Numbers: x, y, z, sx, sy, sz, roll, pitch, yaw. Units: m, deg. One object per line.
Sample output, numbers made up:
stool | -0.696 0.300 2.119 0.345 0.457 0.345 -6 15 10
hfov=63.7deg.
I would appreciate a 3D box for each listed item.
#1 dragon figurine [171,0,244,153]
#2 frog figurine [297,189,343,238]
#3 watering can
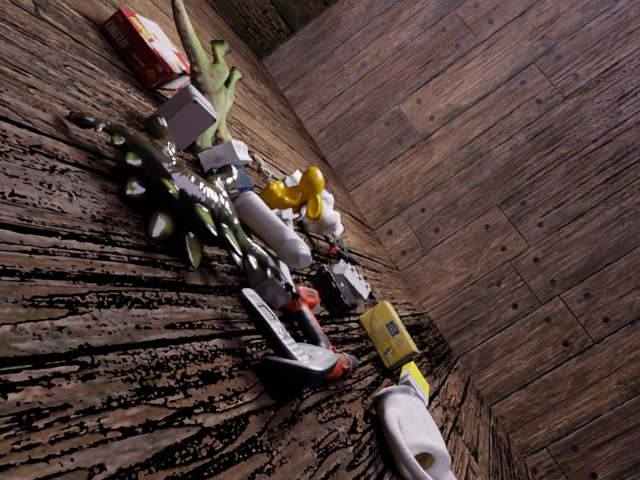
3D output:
dragon figurine | -0.257 -0.313 1.155 0.122 0.247 0.403 -6 -24 13
frog figurine | 0.005 -0.081 1.603 0.158 0.138 0.123 30 -9 -23
watering can | 0.217 0.438 1.065 0.103 0.342 0.229 -36 34 10
